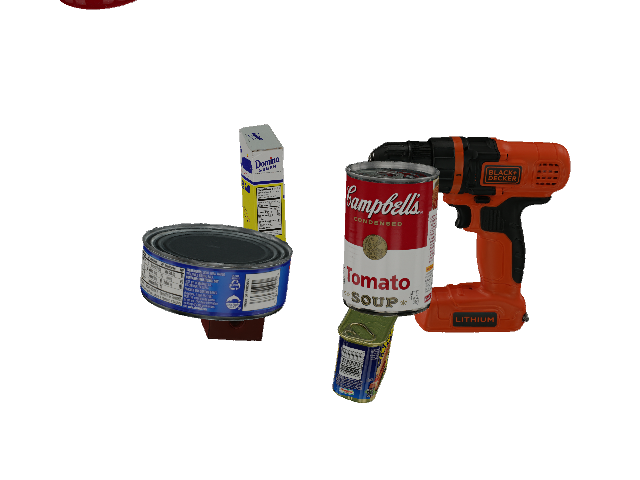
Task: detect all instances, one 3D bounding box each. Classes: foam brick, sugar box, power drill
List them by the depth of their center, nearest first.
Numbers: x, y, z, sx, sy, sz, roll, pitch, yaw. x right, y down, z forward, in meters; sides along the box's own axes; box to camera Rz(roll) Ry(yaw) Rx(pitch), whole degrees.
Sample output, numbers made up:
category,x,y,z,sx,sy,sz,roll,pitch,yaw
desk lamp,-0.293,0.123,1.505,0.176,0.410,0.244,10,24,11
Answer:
category,x,y,z,sx,sy,sz,roll,pitch,yaw
foam brick,-0.078,0.047,0.983,0.053,0.078,0.051,4,14,-15
power drill,0.132,-0.006,0.995,0.184,0.188,0.057,1,25,-3
sugar box,-0.072,-0.046,1.326,0.048,0.176,0.093,-9,25,-11

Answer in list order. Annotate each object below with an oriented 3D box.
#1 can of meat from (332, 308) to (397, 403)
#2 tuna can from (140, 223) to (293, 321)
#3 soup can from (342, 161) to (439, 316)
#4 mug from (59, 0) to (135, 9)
category,x,y,z,sx,sy,sz,roll,pitch,yaw
can of meat,0.051,0.129,1.250,0.057,0.084,0.102,13,26,11
tuna can,-0.060,0.017,0.613,0.086,0.034,0.086,6,14,-2
soup can,0.050,-0.003,0.782,0.068,0.102,0.068,2,15,-1
mug,-0.177,-0.223,0.786,0.117,0.081,0.093,-3,39,3
